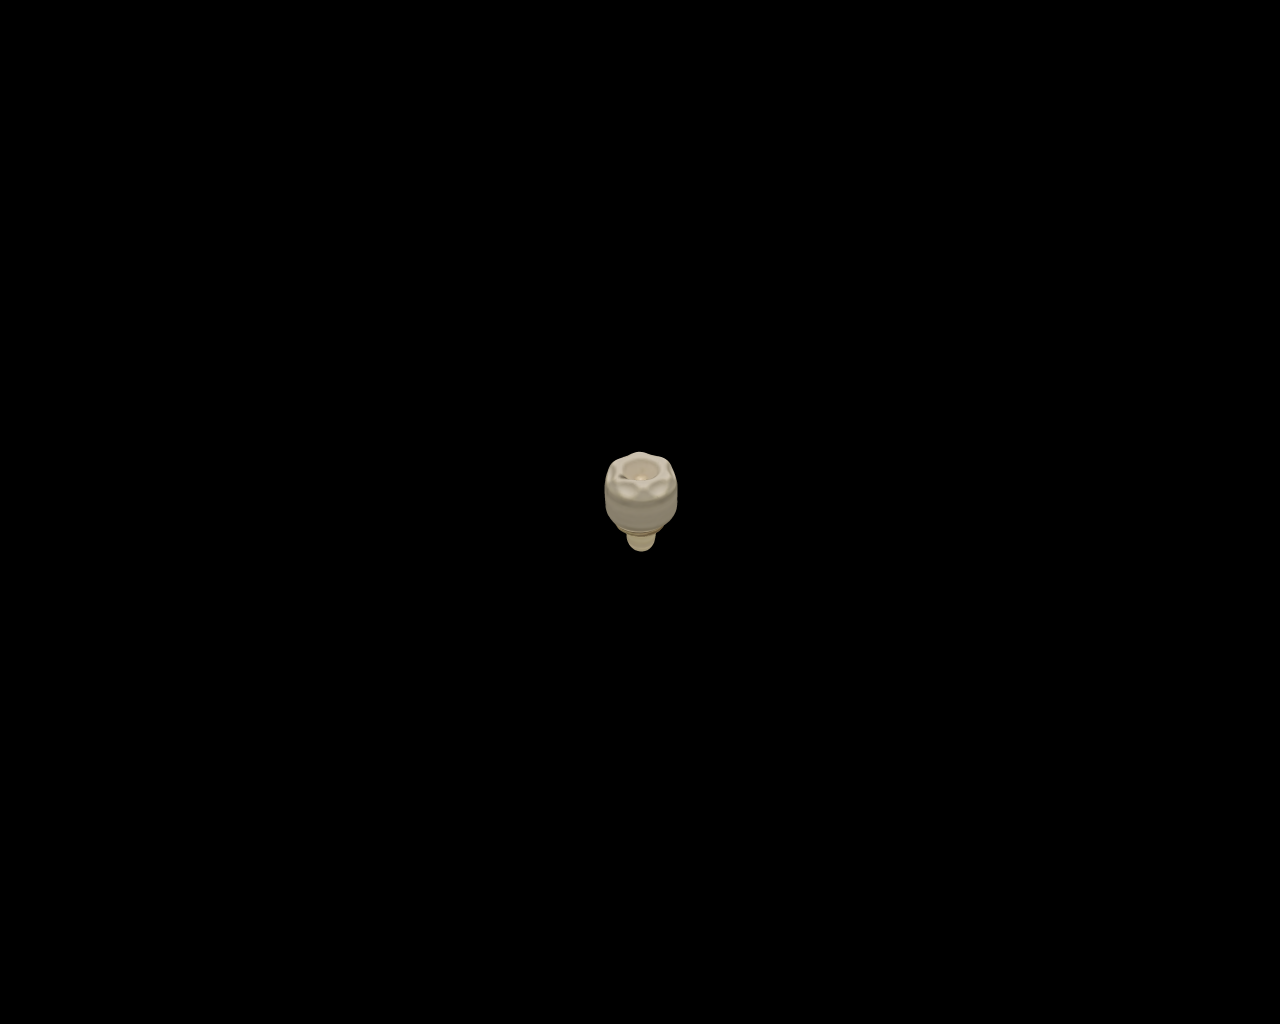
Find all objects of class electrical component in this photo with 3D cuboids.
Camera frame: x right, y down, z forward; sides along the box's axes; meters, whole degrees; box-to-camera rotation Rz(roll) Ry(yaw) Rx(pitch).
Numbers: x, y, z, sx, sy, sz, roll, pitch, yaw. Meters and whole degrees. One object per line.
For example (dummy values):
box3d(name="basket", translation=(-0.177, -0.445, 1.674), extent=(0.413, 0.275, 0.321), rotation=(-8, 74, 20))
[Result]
box3d(name="electrical component", translation=(0.001, -0.003, 0.650), extent=(0.043, 0.062, 0.043), rotation=(0, 39, 0))
